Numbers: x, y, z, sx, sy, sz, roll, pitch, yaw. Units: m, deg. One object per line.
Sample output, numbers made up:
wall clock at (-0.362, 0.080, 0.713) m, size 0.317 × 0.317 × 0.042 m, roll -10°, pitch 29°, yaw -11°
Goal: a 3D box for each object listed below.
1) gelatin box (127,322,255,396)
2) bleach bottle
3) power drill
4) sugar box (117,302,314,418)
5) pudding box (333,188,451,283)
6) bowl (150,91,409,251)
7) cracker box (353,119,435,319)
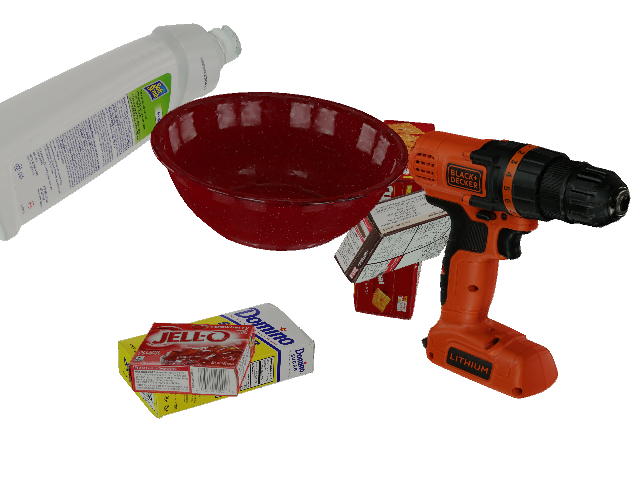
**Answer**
gelatin box at (-0.103, 0.095, 0.867) m, size 0.089 × 0.030 × 0.073 m, roll 1°, pitch 22°, yaw 8°
bleach bottle at (-0.172, -0.103, 0.868) m, size 0.250 × 0.068 × 0.103 m, roll -33°, pitch -27°, yaw -24°
power drill at (0.142, 0.018, 0.796) m, size 0.057 × 0.188 × 0.185 m, roll -15°, pitch 24°, yaw -38°
sugar box at (-0.103, 0.116, 1.070) m, size 0.175 × 0.048 × 0.093 m, roll -16°, pitch 32°, yaw -29°
pudding box at (0.079, -0.008, 1.016) m, size 0.113 × 0.039 × 0.090 m, roll -19°, pitch -25°, yaw -30°
bowl at (-0.027, -0.039, 0.679) m, size 0.162 × 0.055 × 0.162 m, roll 4°, pitch 29°, yaw -3°
cracker box at (0.087, -0.031, 1.225) m, size 0.072 × 0.164 × 0.213 m, roll 6°, pitch 23°, yaw 8°
